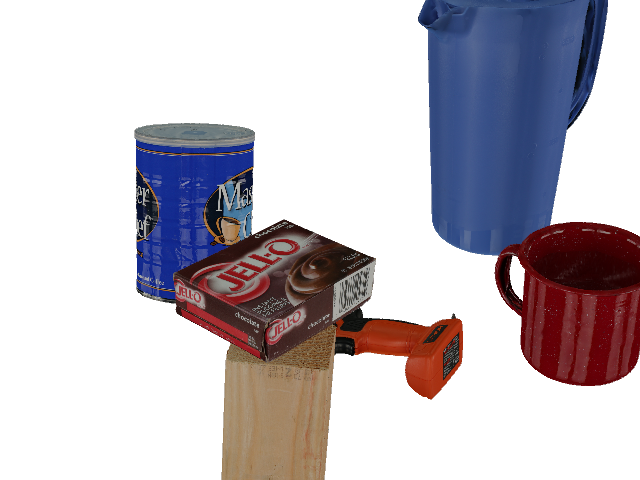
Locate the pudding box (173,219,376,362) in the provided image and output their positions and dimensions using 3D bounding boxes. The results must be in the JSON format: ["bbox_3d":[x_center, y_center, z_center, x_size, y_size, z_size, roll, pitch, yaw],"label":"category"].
[{"bbox_3d":[-0.031,0.032,0.736,0.090,0.039,0.113,24,34,35],"label":"pudding box"}]

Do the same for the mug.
[{"bbox_3d":[0.170,0.041,0.735,0.117,0.081,0.093,22,38,35],"label":"mug"}]

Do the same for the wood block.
[{"bbox_3d":[-0.039,0.183,0.962,0.090,0.206,0.090,5,22,3],"label":"wood block"}]

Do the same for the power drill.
[{"bbox_3d":[0.042,0.113,1.118,0.188,0.057,0.184,10,25,26],"label":"power drill"}]

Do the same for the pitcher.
[{"bbox_3d":[0.163,-0.116,0.926,0.149,0.243,0.145,6,33,12],"label":"pitcher"}]

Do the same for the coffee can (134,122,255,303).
[{"bbox_3d":[-0.109,-0.026,0.926,0.103,0.140,0.103,2,13,-1],"label":"coffee can"}]
